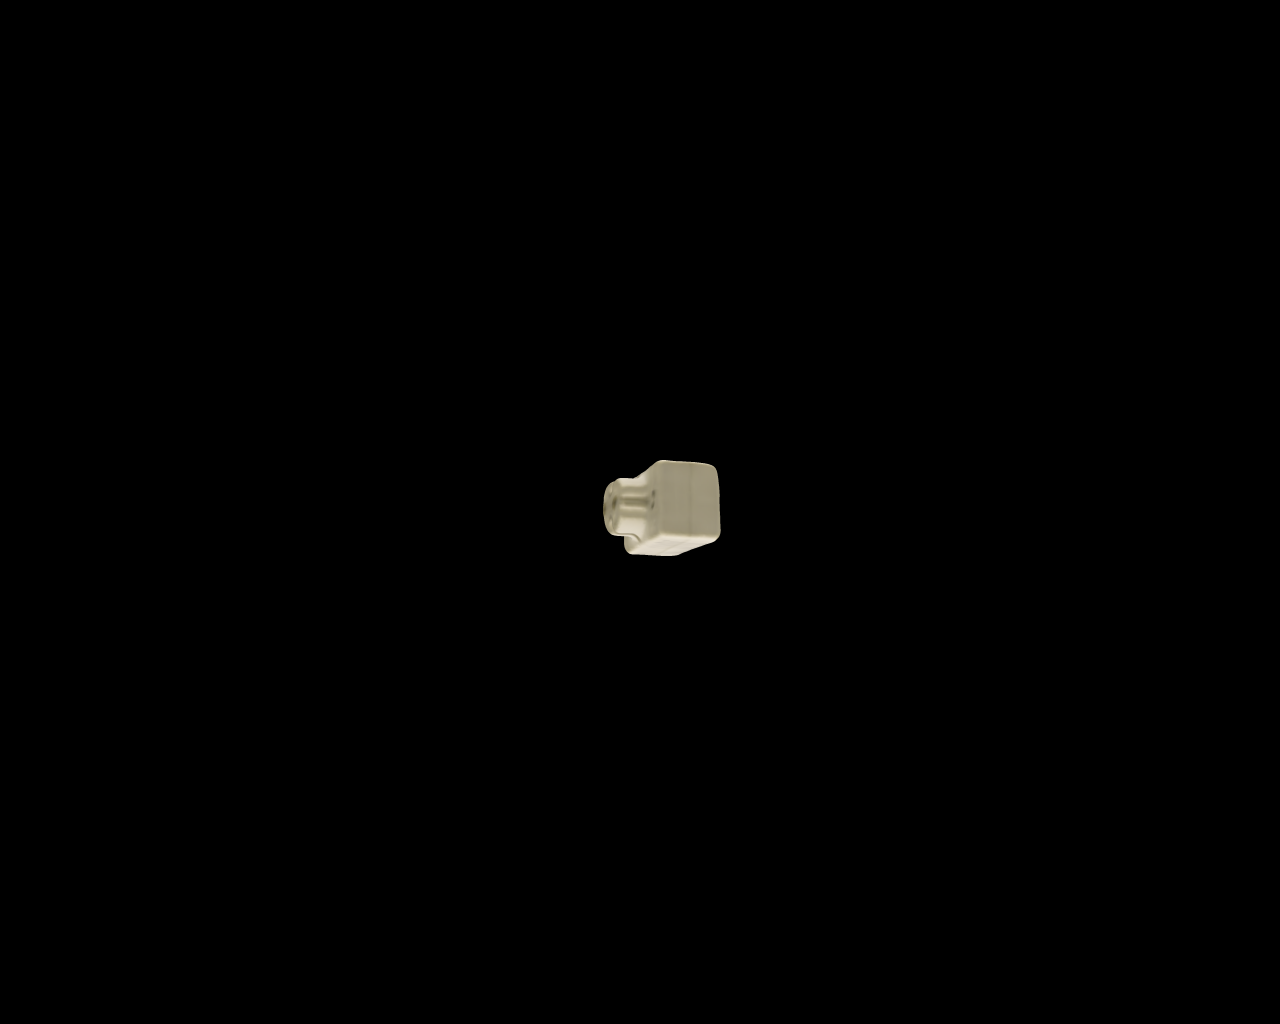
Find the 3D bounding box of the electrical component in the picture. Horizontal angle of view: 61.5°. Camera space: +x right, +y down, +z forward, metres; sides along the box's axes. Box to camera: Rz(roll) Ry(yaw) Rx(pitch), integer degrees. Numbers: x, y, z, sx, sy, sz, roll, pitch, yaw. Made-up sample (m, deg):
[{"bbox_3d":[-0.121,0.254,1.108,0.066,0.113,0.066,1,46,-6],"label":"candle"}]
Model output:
[{"bbox_3d":[0.001,-0.003,0.650,0.077,0.047,0.065,4,-12,-19],"label":"electrical component"}]
